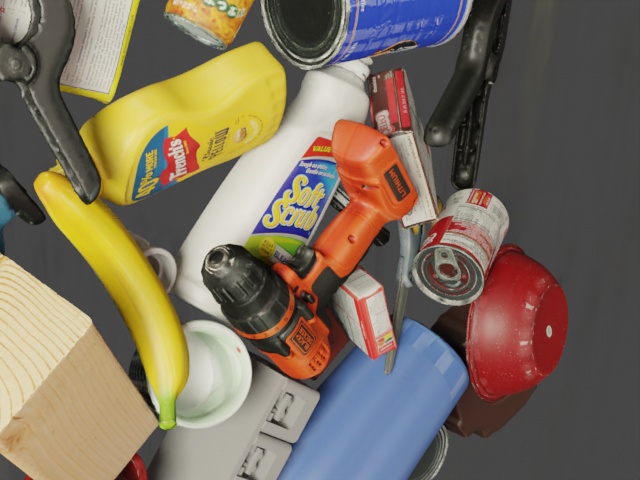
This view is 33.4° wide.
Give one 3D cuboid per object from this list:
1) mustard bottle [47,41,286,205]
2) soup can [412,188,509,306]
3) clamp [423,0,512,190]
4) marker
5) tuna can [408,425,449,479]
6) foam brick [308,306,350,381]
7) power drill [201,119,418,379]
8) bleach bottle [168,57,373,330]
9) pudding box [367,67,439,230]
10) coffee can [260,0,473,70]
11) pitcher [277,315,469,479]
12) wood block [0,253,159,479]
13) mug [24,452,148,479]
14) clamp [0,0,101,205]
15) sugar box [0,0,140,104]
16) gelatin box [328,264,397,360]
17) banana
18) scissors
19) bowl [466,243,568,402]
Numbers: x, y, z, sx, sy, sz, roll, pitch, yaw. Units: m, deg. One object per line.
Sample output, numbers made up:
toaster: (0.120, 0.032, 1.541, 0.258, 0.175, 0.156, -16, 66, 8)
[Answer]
mustard bottle: (-0.115, -0.074, 0.773, 0.191, 0.058, 0.096, -28, 160, -31)
soup can: (0.135, 0.004, 1.007, 0.102, 0.069, 0.068, -57, 143, -47)
clamp: (0.141, -0.156, 0.979, 0.164, 0.036, 0.210, 16, 88, -72)
marker: (0.030, -0.026, 0.976, 0.121, 0.020, 0.020, 39, 79, -46)
tuna can: (0.097, 0.227, 1.147, 0.085, 0.034, 0.086, -20, 121, -37)
foam brick: (-0.020, 0.077, 0.950, 0.051, 0.053, 0.078, -49, 136, -17)
power drill: (-0.005, 0.001, 0.831, 0.187, 0.057, 0.184, -56, 148, -14)
bleach bottle: (-0.031, -0.050, 0.875, 0.102, 0.068, 0.251, 36, 80, -49)
pudding box: (0.073, -0.080, 0.937, 0.039, 0.090, 0.113, -13, 134, 12)
coffee can: (0.038, -0.196, 0.844, 0.140, 0.103, 0.103, -18, 120, -38)
pitcher: (0.031, 0.195, 1.012, 0.242, 0.149, 0.145, -49, 119, -21)
wood block: (-0.186, 0.103, 0.711, 0.090, 0.090, 0.206, -51, 161, -18)
mug: (-0.189, 0.213, 0.825, 0.117, 0.093, 0.081, -4, 134, -5)
clamp: (-0.195, -0.098, 0.633, 0.120, 0.039, 0.171, -11, 101, -36)
sugar box: (-0.203, -0.149, 0.674, 0.175, 0.048, 0.093, 8, 102, -42)
gelatin box: (0.030, 0.055, 0.960, 0.030, 0.089, 0.073, -27, 127, -17)
banana: (-0.133, 0.032, 0.734, 0.037, 0.069, 0.198, -24, 108, 5)
scissors: (0.090, 0.030, 1.016, 0.096, 0.016, 0.202, 18, 74, -58)
bowl: (0.205, 0.086, 1.064, 0.161, 0.055, 0.162, -13, 106, -54)
